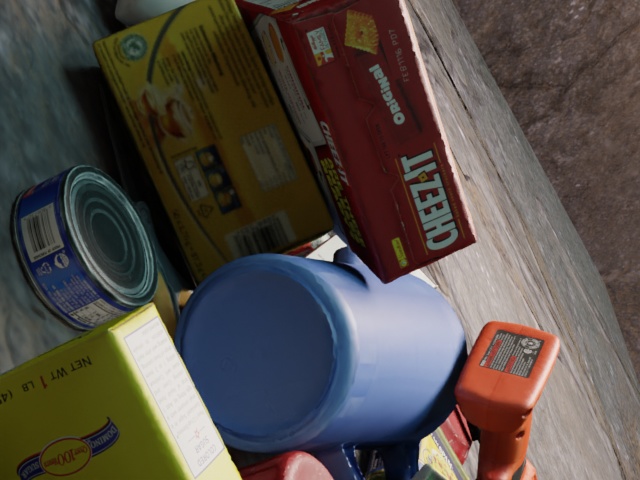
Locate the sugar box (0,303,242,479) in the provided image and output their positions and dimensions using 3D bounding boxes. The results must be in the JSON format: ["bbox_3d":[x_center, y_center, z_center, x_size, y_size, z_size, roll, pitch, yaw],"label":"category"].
[{"bbox_3d":[-0.076,0.126,0.455,0.176,0.093,0.048,64,23,-2],"label":"sugar box"}]

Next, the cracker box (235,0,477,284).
[{"bbox_3d":[0.015,-0.084,0.691,0.214,0.072,0.164,-134,-159,-69],"label":"cracker box"}]

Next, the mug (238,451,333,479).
[{"bbox_3d":[-0.037,0.158,0.538,0.117,0.082,0.093,3,66,-69],"label":"mug"}]

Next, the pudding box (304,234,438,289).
[{"bbox_3d":[0.029,0.039,0.852,0.090,0.039,0.113,47,47,7],"label":"pudding box"}]

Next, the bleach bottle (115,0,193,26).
[{"bbox_3d":[-0.075,-0.119,0.802,0.250,0.102,0.068,48,-4,-28],"label":"bleach bottle"}]

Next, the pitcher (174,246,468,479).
[{"bbox_3d":[0.009,0.084,0.673,0.149,0.145,0.242,32,5,20],"label":"pitcher"}]

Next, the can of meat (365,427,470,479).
[{"bbox_3d":[0.079,0.200,0.865,0.102,0.057,0.084,60,20,-16],"label":"can of meat"}]

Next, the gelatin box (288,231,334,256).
[{"bbox_3d":[-0.006,0.001,0.927,0.089,0.030,0.073,44,29,-49],"label":"gelatin box"}]

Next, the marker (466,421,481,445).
[{"bbox_3d":[0.127,0.129,0.974,0.121,0.020,0.020,69,18,10],"label":"marker"}]

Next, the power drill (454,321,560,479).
[{"bbox_3d":[0.120,0.167,0.758,0.184,0.057,0.188,-52,150,-54],"label":"power drill"}]

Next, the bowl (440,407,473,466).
[{"bbox_3d":[0.097,0.155,0.980,0.162,0.055,0.162,54,21,-33],"label":"bowl"}]

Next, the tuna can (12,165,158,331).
[{"bbox_3d":[-0.124,0.004,0.575,0.086,0.034,0.086,54,21,-32],"label":"tuna can"}]

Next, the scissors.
[{"bbox_3d":[-0.103,0.001,0.670,0.096,0.016,0.202,44,28,-53],"label":"scissors"}]
